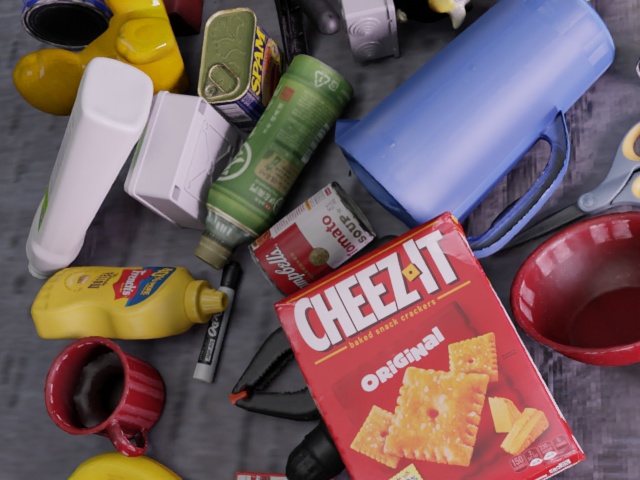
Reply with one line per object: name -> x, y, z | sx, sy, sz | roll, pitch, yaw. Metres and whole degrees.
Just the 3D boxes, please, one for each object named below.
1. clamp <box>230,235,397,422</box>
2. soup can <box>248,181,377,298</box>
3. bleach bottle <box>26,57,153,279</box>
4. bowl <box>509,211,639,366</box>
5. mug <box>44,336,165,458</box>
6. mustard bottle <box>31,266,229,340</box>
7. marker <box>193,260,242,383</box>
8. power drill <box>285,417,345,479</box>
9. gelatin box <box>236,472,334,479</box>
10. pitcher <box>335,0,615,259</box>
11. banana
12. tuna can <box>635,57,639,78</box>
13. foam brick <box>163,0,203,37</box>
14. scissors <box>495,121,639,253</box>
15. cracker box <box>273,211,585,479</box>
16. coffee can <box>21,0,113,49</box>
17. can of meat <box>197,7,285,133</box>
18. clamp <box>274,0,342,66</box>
clamp -> 0.012, 0.096, 0.973 | 0.210, 0.036, 0.164 | -20, 65, 13
soup can -> -0.007, 0.001, 0.996 | 0.102, 0.068, 0.068 | -37, 62, 8
bleach bottle -> -0.242, -0.056, 1.066 | 0.251, 0.068, 0.102 | -56, 23, 39
bowl -> 0.238, 0.049, 0.859 | 0.162, 0.055, 0.162 | -19, 34, 13
mug -> -0.196, 0.155, 1.016 | 0.093, 0.081, 0.117 | -38, 62, 7
mustard bottle -> -0.178, 0.060, 1.040 | 0.192, 0.096, 0.058 | -1, 115, 22
marker -> -0.098, 0.078, 1.037 | 0.020, 0.020, 0.121 | 8, 75, 25
power drill -> 0.084, 0.192, 0.879 | 0.184, 0.057, 0.188 | -44, 72, 7
gelatin box -> -0.034, 0.245, 0.945 | 0.089, 0.030, 0.073 | -3, 72, 22
pitcher -> 0.146, -0.110, 0.942 | 0.243, 0.149, 0.145 | -43, 22, 1
banana -> -0.158, 0.243, 0.994 | 0.198, 0.037, 0.069 | 16, 80, 29
tuna can -> 0.314, -0.150, 0.901 | 0.086, 0.086, 0.033 | 16, 77, 27
foam brick -> -0.174, -0.255, 1.168 | 0.078, 0.053, 0.051 | -4, 70, 23
scissors -> 0.241, -0.051, 0.938 | 0.202, 0.016, 0.096 | -12, 66, 19
cracker box -> 0.081, 0.109, 0.831 | 0.164, 0.072, 0.214 | -29, 70, 7
coffee can -> -0.279, -0.302, 1.202 | 0.103, 0.102, 0.140 | -9, 69, 20
can of meat -> -0.076, -0.168, 1.077 | 0.058, 0.083, 0.102 | -3, 70, 22
clamp -> -0.027, -0.257, 1.044 | 0.039, 0.120, 0.171 | -22, 96, -26
